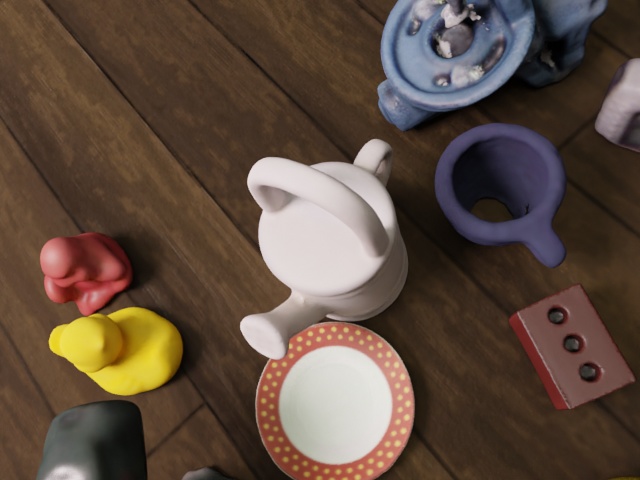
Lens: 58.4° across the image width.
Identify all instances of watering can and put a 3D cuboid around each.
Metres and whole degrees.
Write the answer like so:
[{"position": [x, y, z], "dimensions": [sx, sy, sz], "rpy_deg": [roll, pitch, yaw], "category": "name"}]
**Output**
[{"position": [0.006, 0.002, 0.414], "dimensions": [0.100, 0.194, 0.173], "rpy_deg": [3, 74, 14], "category": "watering can"}]

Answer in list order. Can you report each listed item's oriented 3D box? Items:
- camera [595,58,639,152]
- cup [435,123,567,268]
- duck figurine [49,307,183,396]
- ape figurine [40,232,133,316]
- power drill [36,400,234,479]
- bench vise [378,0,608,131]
[{"position": [0.310, -0.134, 0.439], "dimensions": [0.143, 0.101, 0.137], "rpy_deg": [23, 79, 18], "category": "camera"}, {"position": [0.144, -0.021, 0.444], "dimensions": [0.091, 0.095, 0.117], "rpy_deg": [-33, 69, 1], "category": "cup"}, {"position": [-0.176, 0.090, 0.485], "dimensions": [0.104, 0.086, 0.077], "rpy_deg": [4, 74, 14], "category": "duck figurine"}, {"position": [-0.214, 0.024, 0.511], "dimensions": [0.077, 0.092, 0.076], "rpy_deg": [2, 73, 14], "category": "ape figurine"}, {"position": [-0.108, 0.221, 0.363], "dimensions": [0.075, 0.209, 0.229], "rpy_deg": [-18, 70, 7], "category": "power drill"}, {"position": [0.129, -0.189, 0.433], "dimensions": [0.207, 0.220, 0.121], "rpy_deg": [-39, 69, -1], "category": "bench vise"}]
